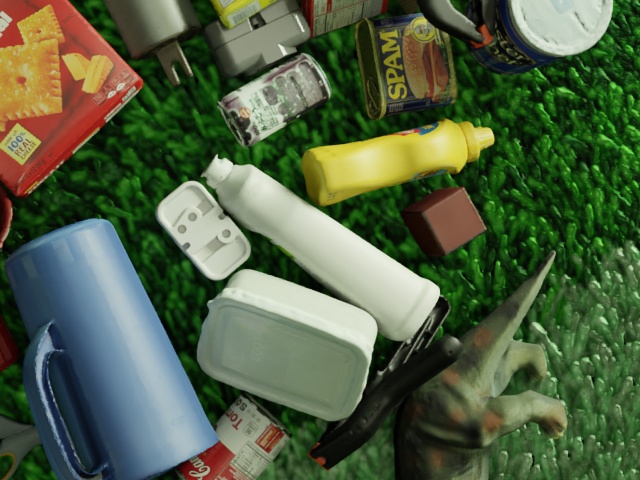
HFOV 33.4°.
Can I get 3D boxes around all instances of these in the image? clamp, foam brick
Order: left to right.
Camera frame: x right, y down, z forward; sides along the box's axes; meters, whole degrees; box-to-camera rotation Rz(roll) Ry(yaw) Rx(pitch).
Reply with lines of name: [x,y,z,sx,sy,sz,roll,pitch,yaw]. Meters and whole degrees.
clamp: [0.067,0.144,1.065,0.036,0.164,0.210,40,107,-5]
foam brick: [0.124,-0.018,1.083,0.051,0.078,0.053,-32,98,-9]
clamp: [0.122,-0.266,1.007,0.120,0.039,0.171,-39,103,-2]

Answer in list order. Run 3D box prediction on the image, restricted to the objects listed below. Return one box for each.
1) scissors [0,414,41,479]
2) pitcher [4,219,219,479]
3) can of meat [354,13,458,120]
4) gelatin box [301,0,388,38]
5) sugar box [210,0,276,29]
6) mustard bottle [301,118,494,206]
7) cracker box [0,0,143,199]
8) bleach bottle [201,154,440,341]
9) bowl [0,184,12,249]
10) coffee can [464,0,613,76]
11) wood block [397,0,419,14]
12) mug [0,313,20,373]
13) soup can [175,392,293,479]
scissors: [-0.282,0.174,1.043,0.201,0.016,0.096,-34,96,-9]
pitcher: [-0.205,0.110,0.985,0.145,0.149,0.243,-23,87,-14]
can of meat: [0.087,-0.178,1.084,0.083,0.057,0.102,-10,94,-13]
gelatin box: [0.025,-0.244,1.061,0.089,0.073,0.030,-20,71,-9]
sugar box: [-0.096,-0.300,1.011,0.093,0.048,0.176,-31,81,0]
mustard bottle: [0.082,-0.082,1.063,0.191,0.096,0.058,-14,92,-10]
cracker box: [-0.298,-0.170,1.005,0.164,0.072,0.213,-44,97,-7]
bleach bottle: [-0.007,0.001,1.045,0.250,0.103,0.068,37,81,-10]
bowl: [-0.361,0.001,0.982,0.162,0.055,0.162,1,51,-1]
coffee can: [0.213,-0.224,1.062,0.102,0.140,0.103,0,91,-11]
wood block: [0.150,-0.332,1.075,0.206,0.090,0.091,-40,98,-8]
mug: [-0.342,0.098,0.989,0.117,0.093,0.081,-33,102,-34]
soup can: [-0.084,0.210,1.053,0.068,0.068,0.102,42,83,-9]
